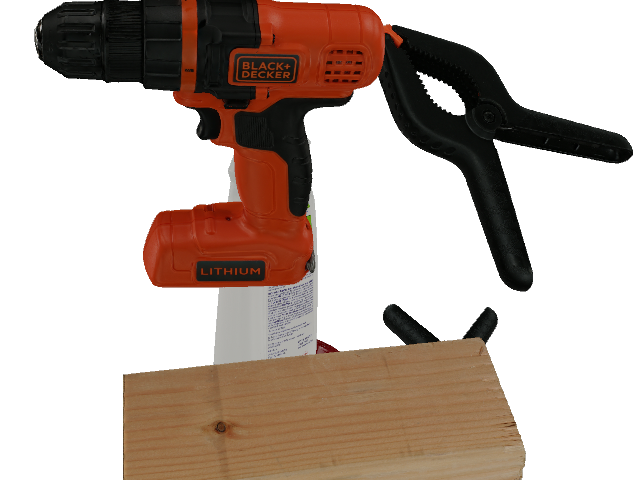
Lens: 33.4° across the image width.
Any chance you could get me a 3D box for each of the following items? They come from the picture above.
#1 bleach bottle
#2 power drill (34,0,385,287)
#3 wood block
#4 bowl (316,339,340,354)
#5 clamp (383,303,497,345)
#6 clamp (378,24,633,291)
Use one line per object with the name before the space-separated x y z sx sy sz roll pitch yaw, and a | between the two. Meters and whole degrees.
bleach bottle | -0.039 0.002 0.907 0.068 0.251 0.102 15 19 33
power drill | -0.064 -0.055 0.611 0.184 0.188 0.057 1 44 -9
wood block | -0.002 0.124 0.597 0.206 0.090 0.091 -5 39 -6
bowl | -0.046 0.176 1.339 0.162 0.055 0.162 3 22 -2
clamp | 0.139 0.115 1.067 0.120 0.039 0.171 -8 36 -9
clamp | 0.114 -0.073 0.774 0.210 0.164 0.036 37 -30 -2
